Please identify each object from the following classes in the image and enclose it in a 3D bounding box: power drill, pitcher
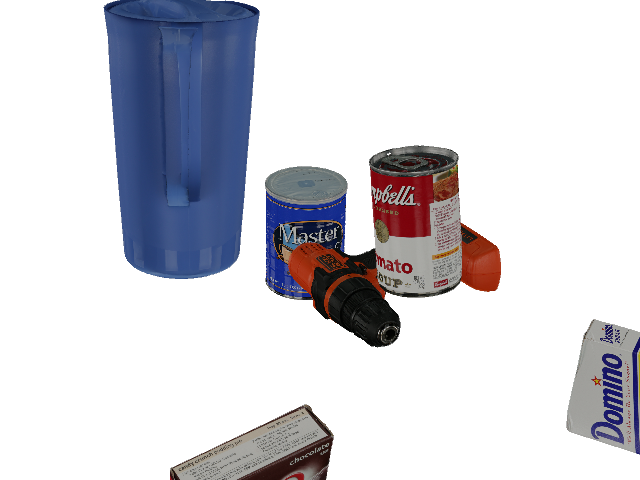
[{"bbox_3d":[0.082,0.037,1.060,0.187,0.057,0.185,-12,28,-24],"label":"power drill"},{"bbox_3d":[-0.124,-0.090,0.949,0.145,0.243,0.148,18,26,36],"label":"pitcher"}]

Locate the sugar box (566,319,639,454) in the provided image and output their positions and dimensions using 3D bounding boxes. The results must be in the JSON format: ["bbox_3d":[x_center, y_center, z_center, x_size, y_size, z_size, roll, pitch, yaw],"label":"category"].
[{"bbox_3d":[0.291,0.133,0.850,0.176,0.093,0.048,14,26,20],"label":"sugar box"}]

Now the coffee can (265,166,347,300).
[{"bbox_3d":[-0.019,-0.010,1.353,0.103,0.140,0.103,1,27,-1],"label":"coffee can"}]

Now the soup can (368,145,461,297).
[{"bbox_3d":[0.074,-0.015,0.825,0.068,0.102,0.068,-4,21,1],"label":"soup can"}]

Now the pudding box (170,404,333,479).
[{"bbox_3d":[-0.049,0.173,0.738,0.113,0.090,0.039,-23,51,-29],"label":"pudding box"}]
